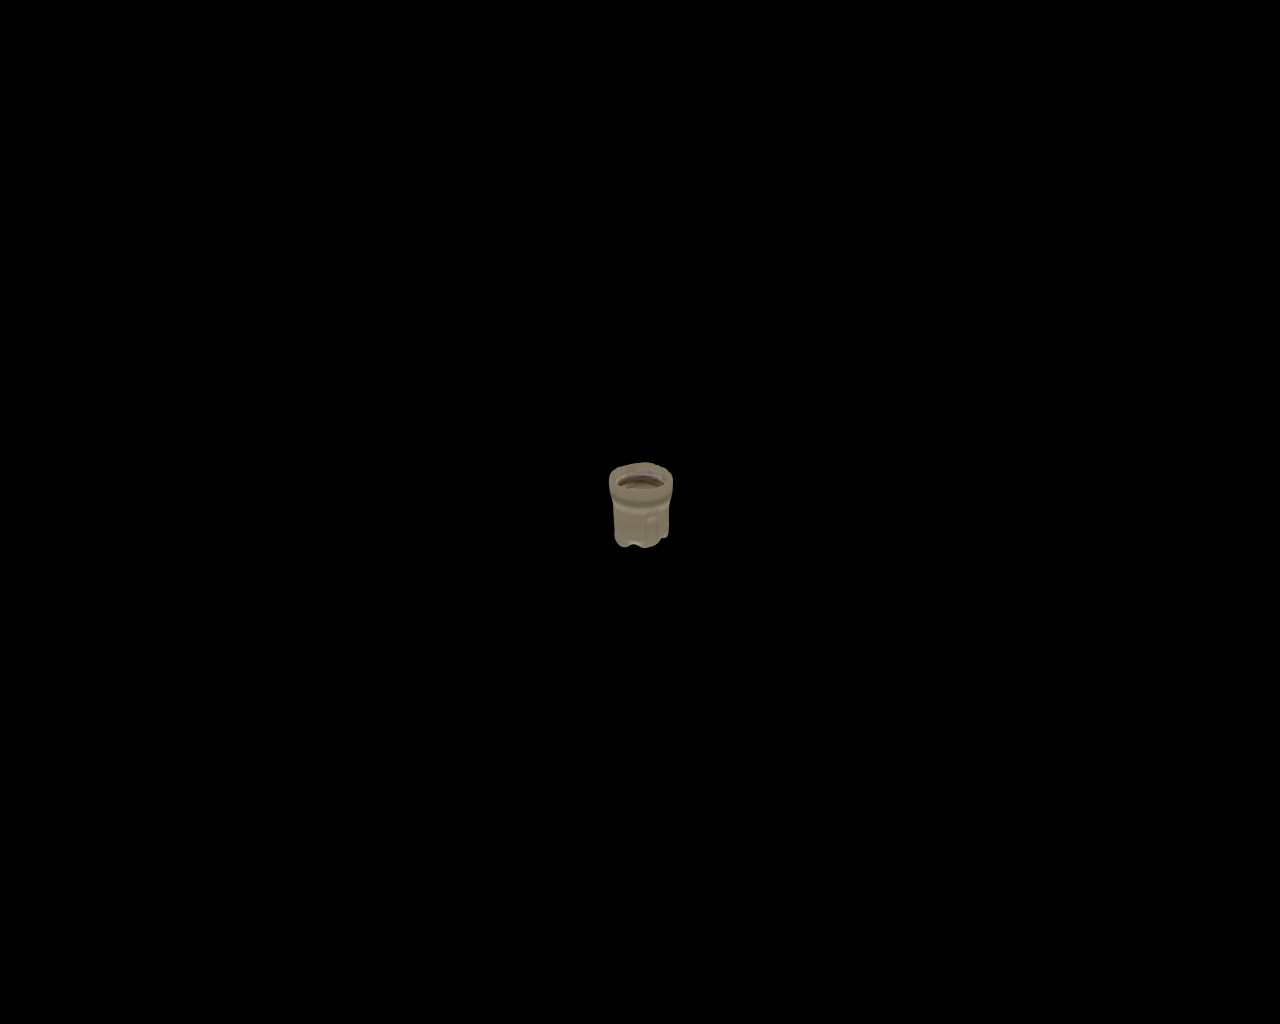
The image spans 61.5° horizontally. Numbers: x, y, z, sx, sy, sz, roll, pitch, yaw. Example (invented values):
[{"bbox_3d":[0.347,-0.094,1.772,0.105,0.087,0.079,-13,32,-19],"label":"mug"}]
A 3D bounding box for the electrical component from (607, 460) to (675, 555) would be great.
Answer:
[{"bbox_3d":[0.001,-0.003,0.650,0.040,0.046,0.040,0,29,0],"label":"electrical component"}]
